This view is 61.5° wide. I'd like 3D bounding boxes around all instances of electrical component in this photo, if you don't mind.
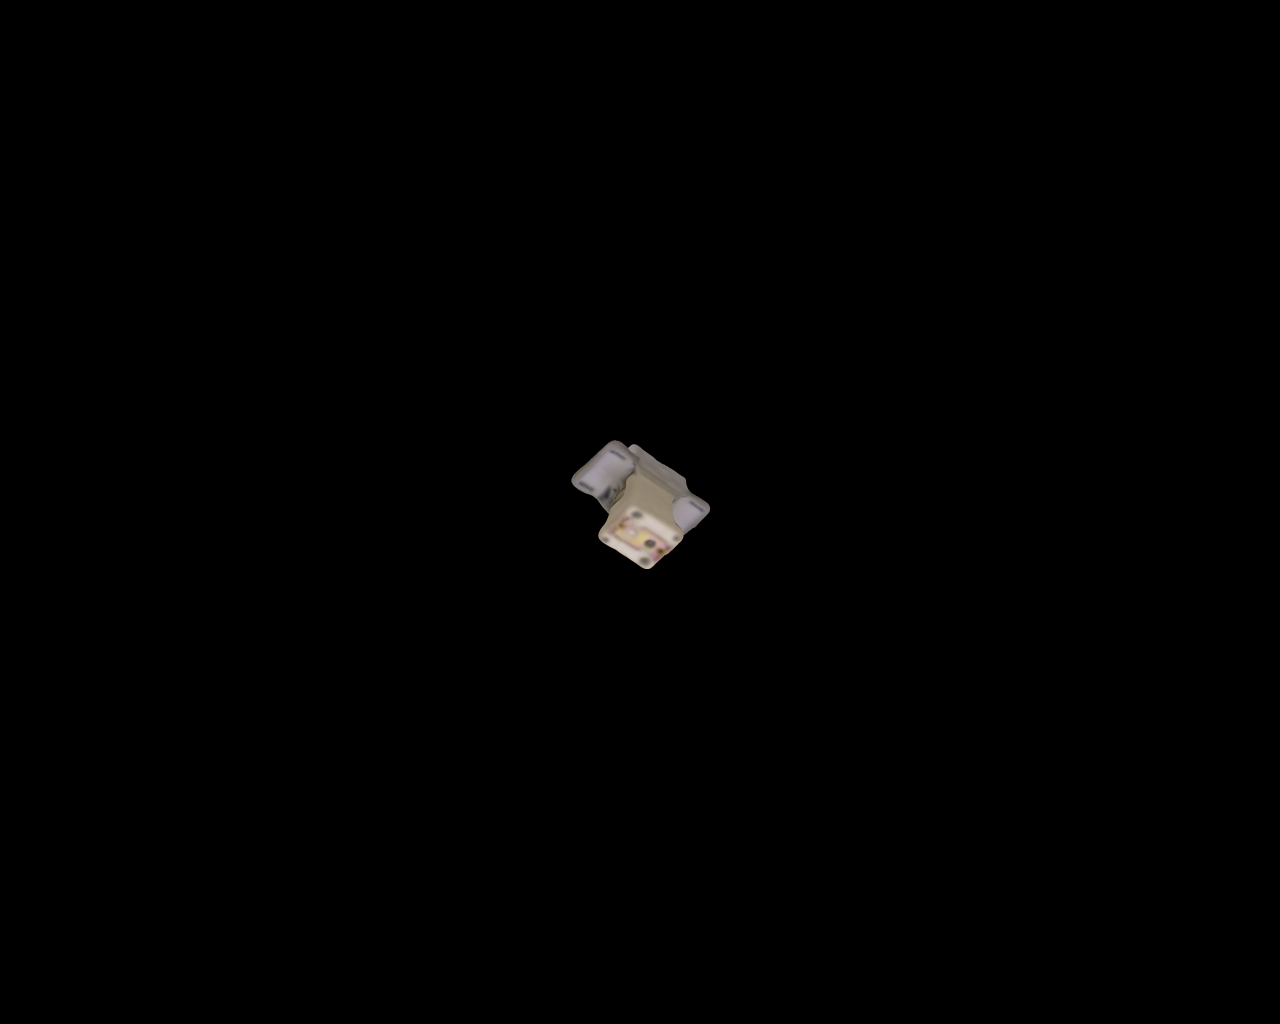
[{"bbox_3d":[0.001,-0.003,0.650,0.081,0.064,0.042,33,-58,-24],"label":"electrical component"}]
